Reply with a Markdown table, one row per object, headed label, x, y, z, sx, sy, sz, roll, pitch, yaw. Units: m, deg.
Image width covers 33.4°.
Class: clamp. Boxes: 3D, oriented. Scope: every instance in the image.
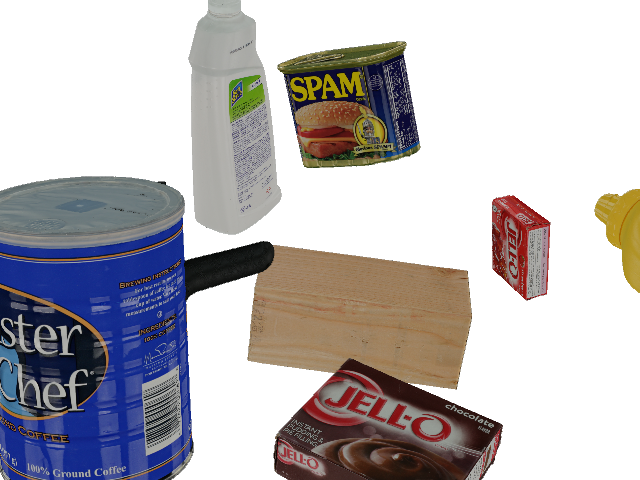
| label | x | y | z | sx | sy | sz | roll | pitch | yaw |
| --- | --- | --- | --- | --- | --- | --- | --- | --- | --- |
| clamp | -0.131 | 0.021 | 0.802 | 0.120 | 0.039 | 0.171 | 33 | 49 | 28 |

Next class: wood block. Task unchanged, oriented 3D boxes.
| label | x | y | z | sx | sy | sz | roll | pitch | yaw |
| --- | --- | --- | --- | --- | --- | --- | --- | --- | --- |
| wood block | 0.038 | 0.075 | 1.058 | 0.206 | 0.090 | 0.090 | 8 | 28 | 1 |

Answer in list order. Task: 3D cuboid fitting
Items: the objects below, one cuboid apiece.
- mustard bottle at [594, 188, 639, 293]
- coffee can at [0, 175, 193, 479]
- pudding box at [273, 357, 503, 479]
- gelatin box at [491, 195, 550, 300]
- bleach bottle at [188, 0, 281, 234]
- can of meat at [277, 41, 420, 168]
| label | x | y | z | sx | sy | sz | roll | pitch | yaw |
| --- | --- | --- | --- | --- | --- | --- | --- | --- | --- |
| mustard bottle | 0.242 | 0.014 | 0.643 | 0.096 | 0.058 | 0.192 | -24 | 35 | -25 |
| coffee can | -0.118 | 0.047 | 0.547 | 0.103 | 0.140 | 0.103 | 0 | 18 | 0 |
| pudding box | 0.041 | 0.127 | 0.651 | 0.114 | 0.039 | 0.089 | 23 | 38 | 22 |
| gelatin box | 0.209 | 0.007 | 1.123 | 0.030 | 0.089 | 0.073 | -14 | 30 | -16 |
| bleach bottle | -0.087 | -0.134 | 1.071 | 0.068 | 0.251 | 0.102 | 20 | 40 | 24 |
| can of meat | 0.023 | -0.104 | 0.830 | 0.102 | 0.084 | 0.057 | 1 | 21 | 37 |
